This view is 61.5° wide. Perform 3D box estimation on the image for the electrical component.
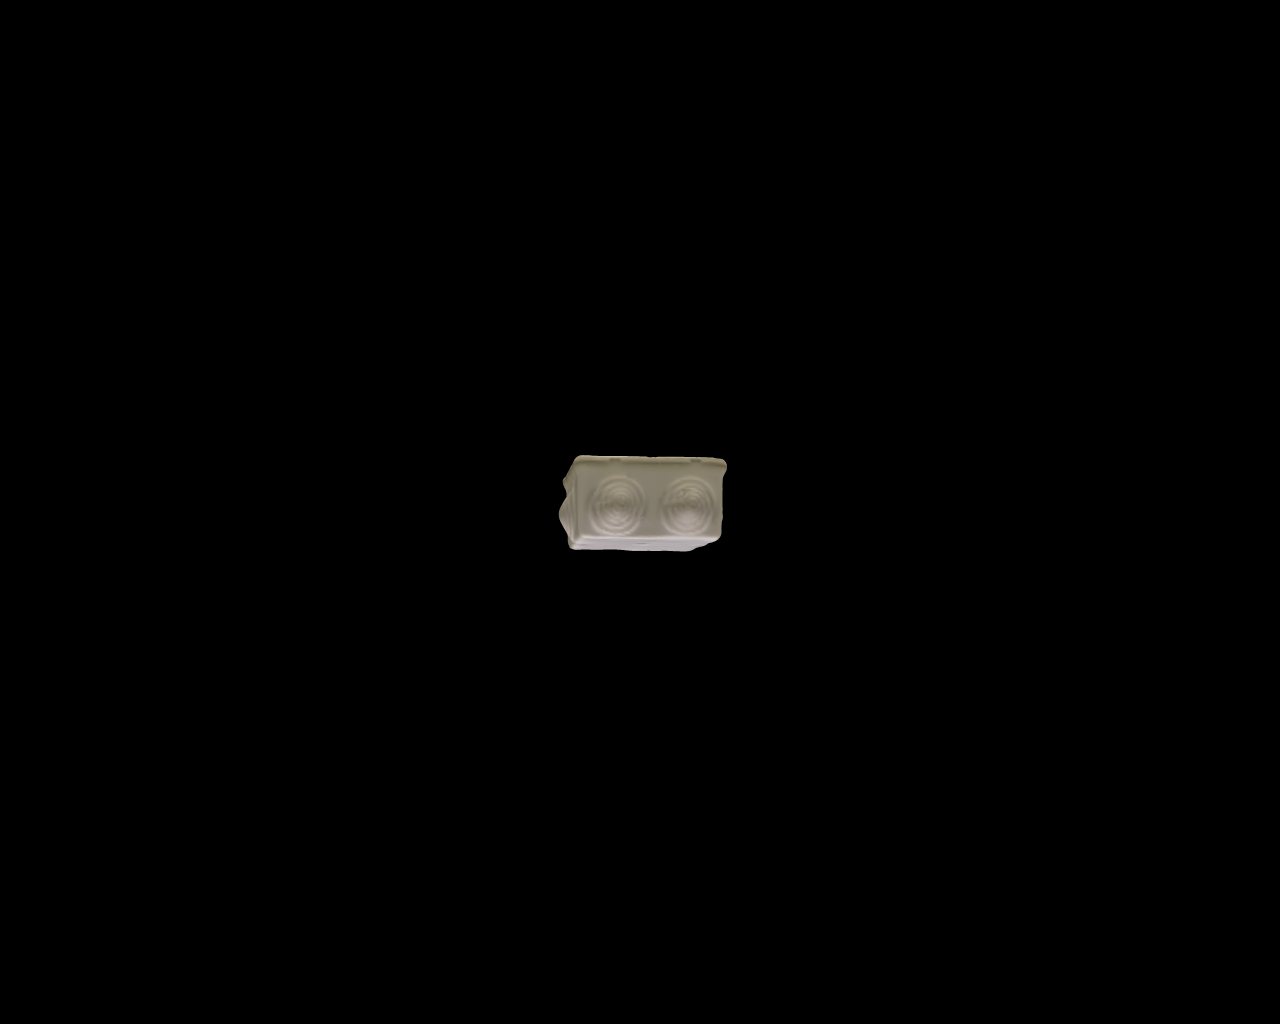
[{"bbox_3d":[0.001,-0.003,0.650,0.100,0.048,0.099,1,-7,-9],"label":"electrical component"}]
